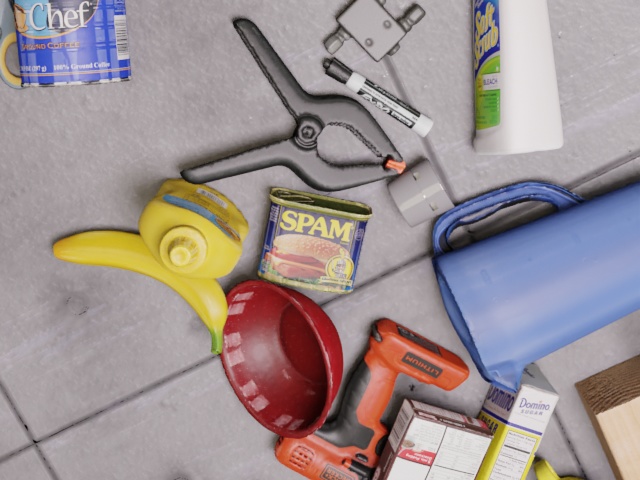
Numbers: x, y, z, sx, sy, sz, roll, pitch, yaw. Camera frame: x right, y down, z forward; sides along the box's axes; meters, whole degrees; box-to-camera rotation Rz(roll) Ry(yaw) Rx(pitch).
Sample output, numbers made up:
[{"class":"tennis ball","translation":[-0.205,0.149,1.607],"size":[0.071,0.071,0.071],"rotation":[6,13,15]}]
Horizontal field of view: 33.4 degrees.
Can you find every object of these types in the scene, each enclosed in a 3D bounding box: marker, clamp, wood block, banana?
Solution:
[{"class":"marker","translation":[0.055,-0.139,1.034],"size":[0.121,0.020,0.020],"rotation":[32,100,-7]},{"class":"clamp","translation":[-0.016,-0.114,1.028],"size":[0.210,0.036,0.164],"rotation":[13,93,-7]},{"class":"wood block","translation":[0.346,0.230,1.078],"size":[0.090,0.091,0.206],"rotation":[-25,101,4]},{"class":"banana","translation":[-0.164,0.033,1.045],"size":[0.198,0.037,0.069],"rotation":[30,67,7]}]

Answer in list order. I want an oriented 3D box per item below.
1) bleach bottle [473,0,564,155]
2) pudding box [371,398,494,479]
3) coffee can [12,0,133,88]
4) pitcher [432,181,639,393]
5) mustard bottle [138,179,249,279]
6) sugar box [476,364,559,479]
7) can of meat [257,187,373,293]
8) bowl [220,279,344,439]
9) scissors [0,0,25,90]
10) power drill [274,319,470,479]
[{"class":"bleach bottle","translation":[0.174,-0.207,0.990],"size":[0.068,0.103,0.251],"rotation":[-7,96,-12]},{"class":"pudding box","translation":[0.108,0.222,1.048],"size":[0.090,0.039,0.113],"rotation":[18,105,-13]},{"class":"coffee can","translation":[-0.228,-0.213,0.972],"size":[0.103,0.103,0.140],"rotation":[-3,102,0]},{"class":"pitcher","translation":[0.234,0.023,1.023],"size":[0.243,0.145,0.149],"rotation":[-24,113,0]},{"class":"mustard bottle","translation":[-0.116,-0.007,0.971],"size":[0.096,0.191,0.058],"rotation":[32,100,-7]},{"class":"sugar box","translation":[0.179,0.213,1.072],"size":[0.048,0.093,0.176],"rotation":[16,101,-6]},{"class":"can of meat","translation":[-0.007,0.001,1.044],"size":[0.102,0.057,0.084],"rotation":[11,104,-3]},{"class":"bowl","translation":[-0.029,0.109,1.041],"size":[0.055,0.162,0.162],"rotation":[-21,106,-42]},{"class":"scissors","translation":[-0.288,-0.231,1.012],"size":[0.096,0.016,0.202],"rotation":[26,100,-7]},{"class":"power drill","translation":[0.072,0.189,1.084],"size":[0.184,0.057,0.188],"rotation":[29,99,-11]}]
